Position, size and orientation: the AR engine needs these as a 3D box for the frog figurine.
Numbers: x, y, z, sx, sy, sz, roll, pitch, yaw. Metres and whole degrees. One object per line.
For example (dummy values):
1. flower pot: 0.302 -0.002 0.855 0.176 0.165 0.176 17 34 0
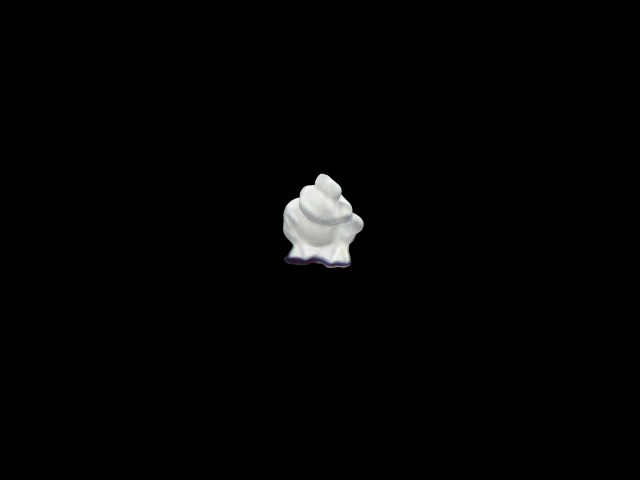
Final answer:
1. frog figurine: 0.003 -0.043 0.850 0.138 0.156 0.125 16 32 28
